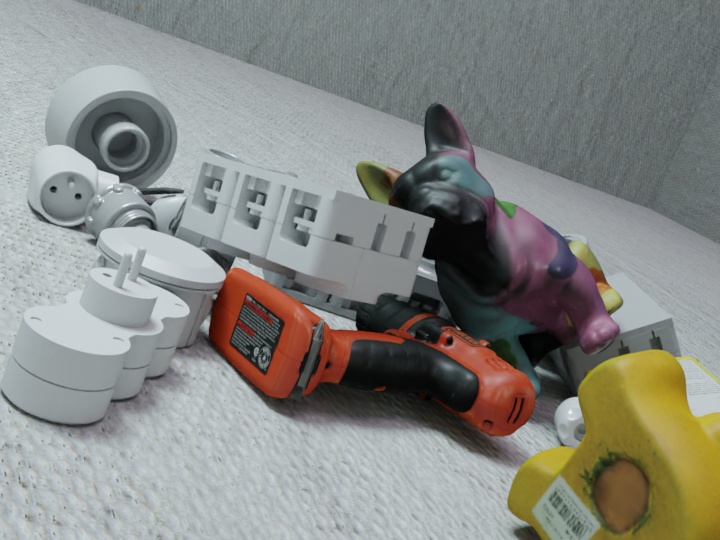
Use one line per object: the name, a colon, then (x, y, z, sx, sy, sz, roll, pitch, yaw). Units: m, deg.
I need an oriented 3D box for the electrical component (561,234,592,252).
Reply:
electrical component: (0.162, 0.002, 0.975, 0.108, 0.060, 0.108, -17, 13, 4)

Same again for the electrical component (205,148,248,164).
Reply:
electrical component: (-0.136, -0.083, 1.028, 0.048, 0.055, 0.066, 22, 12, 1)

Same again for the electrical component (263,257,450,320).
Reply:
electrical component: (0.000, 0.000, 0.897, 0.150, 0.061, 0.089, 19, 12, -14)

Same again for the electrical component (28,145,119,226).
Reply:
electrical component: (-0.212, -0.061, 0.833, 0.079, 0.043, 0.077, 16, 14, -26)

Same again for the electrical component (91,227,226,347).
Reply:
electrical component: (-0.128, 0.009, 0.664, 0.080, 0.051, 0.080, 21, 12, -5)

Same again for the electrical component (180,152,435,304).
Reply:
electrical component: (-0.040, -0.027, 0.713, 0.089, 0.061, 0.150, 13, 5, -44)

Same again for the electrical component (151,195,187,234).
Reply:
electrical component: (-0.148, -0.039, 0.850, 0.048, 0.048, 0.062, 16, 7, -27)

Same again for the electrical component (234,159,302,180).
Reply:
electrical component: (-0.078, -0.058, 1.009, 0.062, 0.061, 0.096, 32, 16, 39)

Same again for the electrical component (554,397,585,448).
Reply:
electrical component: (0.157, 0.108, 0.777, 0.035, 0.035, 0.061, 22, 10, -2)

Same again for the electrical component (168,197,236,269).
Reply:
electrical component: (-0.117, -0.020, 0.800, 0.047, 0.055, 0.055, 23, 12, -15)

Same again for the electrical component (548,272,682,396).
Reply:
electrical component: (0.215, 0.061, 0.939, 0.089, 0.061, 0.150, -18, 14, 3)

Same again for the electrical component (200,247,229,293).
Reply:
electrical component: (-0.115, 0.005, 0.743, 0.035, 0.035, 0.061, 24, 15, 9)

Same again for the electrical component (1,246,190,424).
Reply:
electrical component: (-0.127, 0.023, 0.554, 0.052, 0.073, 0.138, 24, 12, 6)

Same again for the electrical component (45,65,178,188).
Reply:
electrical component: (-0.210, -0.115, 0.928, 0.108, 0.108, 0.060, 13, 22, -37)

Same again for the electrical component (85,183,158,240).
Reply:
electrical component: (-0.167, -0.031, 0.783, 0.048, 0.048, 0.062, 8, 25, -47)
